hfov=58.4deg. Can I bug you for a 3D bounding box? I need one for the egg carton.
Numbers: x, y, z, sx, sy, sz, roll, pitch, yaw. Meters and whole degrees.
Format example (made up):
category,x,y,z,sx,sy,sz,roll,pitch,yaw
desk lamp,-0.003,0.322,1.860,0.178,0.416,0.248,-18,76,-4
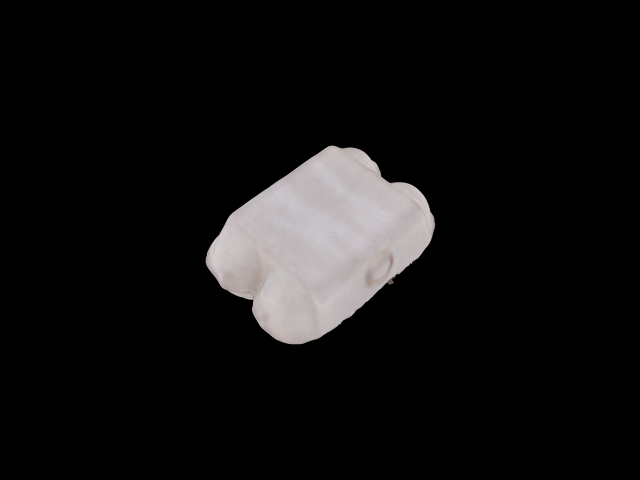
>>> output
category,x,y,z,sx,sy,sz,roll,pitch,yaw
egg carton,0.004,0.001,0.400,0.107,0.069,0.150,39,63,25
